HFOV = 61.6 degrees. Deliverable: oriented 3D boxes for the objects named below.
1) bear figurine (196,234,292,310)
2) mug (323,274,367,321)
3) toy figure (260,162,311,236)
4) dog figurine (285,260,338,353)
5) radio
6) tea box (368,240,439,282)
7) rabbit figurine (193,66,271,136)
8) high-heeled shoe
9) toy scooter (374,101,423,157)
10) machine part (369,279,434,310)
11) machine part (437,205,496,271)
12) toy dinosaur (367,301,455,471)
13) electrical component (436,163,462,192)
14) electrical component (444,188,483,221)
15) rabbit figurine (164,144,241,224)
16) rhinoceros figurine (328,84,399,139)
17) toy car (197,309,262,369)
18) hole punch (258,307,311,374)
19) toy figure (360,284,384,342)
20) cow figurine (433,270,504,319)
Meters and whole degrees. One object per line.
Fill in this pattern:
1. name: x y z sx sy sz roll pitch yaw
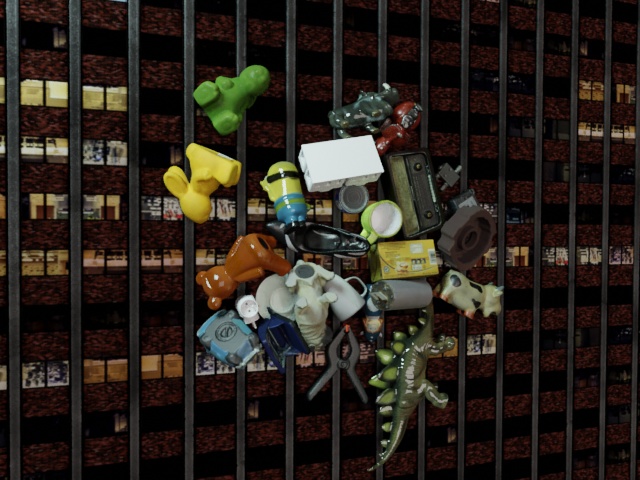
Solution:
1. bear figurine: -0.188 0.077 1.281 0.196 0.120 0.132 -45 149 14
2. mug: 0.061 0.134 1.366 0.109 0.081 0.107 -41 93 -7
3. toy figure: -0.074 -0.103 1.292 0.089 0.082 0.180 -30 65 23
4. dog figurine: -0.027 0.165 1.335 0.121 0.172 0.190 -1 135 -6
5. radio: 0.242 -0.123 1.417 0.131 0.073 0.229 -15 96 -16
6. tea box: 0.216 0.054 1.402 0.170 0.068 0.098 -2 78 -21
7. rabbit figurine: -0.184 -0.333 1.241 0.170 0.159 0.121 -32 103 5
8. high-heeled shoe: -0.003 -0.004 1.308 0.249 0.145 0.086 11 87 -19
9. toy scooter: 0.205 -0.288 1.371 0.075 0.135 0.184 41 79 -12
10. machine part: 0.211 0.139 1.379 0.243 0.079 0.079 2 91 -43
11. machine part: 0.393 -0.008 1.438 0.179 0.056 0.179 -17 123 -28
12. toy dinosaur: 0.232 0.375 1.416 0.199 0.105 0.471 14 78 -10
13. electrical component: 0.349 -0.179 1.476 0.063 0.021 0.094 45 79 -13
14. electrical component: 0.381 -0.084 1.476 0.119 0.048 0.074 -28 99 -16
15. rabbit figurine: -0.278 -0.125 1.241 0.162 0.122 0.173 18 104 -14
16. rhinoceros figurine: 0.116 -0.326 1.365 0.190 0.073 0.112 -24 54 -2
17. toy car: -0.203 0.246 1.270 0.109 0.162 0.102 -46 147 -22
18. hole punch: -0.100 0.245 1.292 0.092 0.116 0.142 -39 114 -20
19. toy figure: 0.136 0.192 1.403 0.057 0.064 0.154 2 91 -62
20. cow figurine: 0.417 0.149 1.477 0.195 0.085 0.127 32 88 -14
